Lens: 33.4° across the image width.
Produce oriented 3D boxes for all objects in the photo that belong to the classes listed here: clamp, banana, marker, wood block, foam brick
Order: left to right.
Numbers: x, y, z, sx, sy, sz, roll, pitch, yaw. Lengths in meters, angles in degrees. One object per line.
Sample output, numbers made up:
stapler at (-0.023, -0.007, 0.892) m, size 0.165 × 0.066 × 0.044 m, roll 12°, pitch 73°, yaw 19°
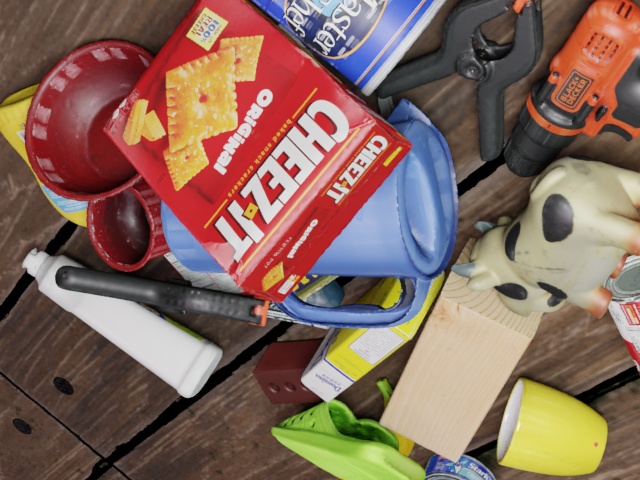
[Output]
clamp at (-0.158, 0.057, 1.103) m, size 0.210 × 0.164 × 0.036 m, roll 9°, pitch 88°, yaw 18°
marker at (-0.044, 0.078, 1.162) m, size 0.121 × 0.020 × 0.020 m, roll 8°, pitch 131°, yaw 23°
foam brick at (-0.023, 0.146, 1.185) m, size 0.078 × 0.051 × 0.053 m, roll -9°, pitch 123°, yaw 35°
banana at (0.069, 0.234, 1.221) m, size 0.070 × 0.037 × 0.198 m, roll 47°, pitch 139°, yaw 24°
wood block at (0.138, 0.110, 1.032) m, size 0.091 × 0.090 × 0.206 m, roll 26°, pitch 135°, yaw 8°
clamp at (0.133, -0.136, 0.861) m, size 0.120 × 0.039 × 0.172 m, roll 32°, pitch 141°, yaw -12°

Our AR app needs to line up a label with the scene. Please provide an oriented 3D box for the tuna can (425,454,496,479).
tuna can at (0.156, 0.281, 1.208) m, size 0.086 × 0.033 × 0.086 m, roll 16°, pitch 133°, yaw 18°

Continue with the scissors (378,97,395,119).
scissors at (0.059, -0.059, 0.985) m, size 0.096 × 0.016 × 0.201 m, roll -9°, pitch 121°, yaw 36°

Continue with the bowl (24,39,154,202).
bowl at (-0.202, -0.108, 1.030) m, size 0.162 × 0.162 × 0.055 m, roll 10°, pitch 170°, yaw 23°

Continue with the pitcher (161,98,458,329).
pitcher at (-0.012, -0.018, 0.918) m, size 0.243 × 0.149 × 0.145 m, roll -3°, pitch 131°, yaw 28°

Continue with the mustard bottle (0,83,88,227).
mustard bottle at (-0.258, -0.074, 1.128) m, size 0.096 × 0.058 × 0.191 m, roll -13°, pitch 119°, yaw 31°

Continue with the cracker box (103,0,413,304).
cracker box at (-0.058, -0.083, 0.846) m, size 0.164 × 0.072 × 0.214 m, roll -50°, pitch 57°, yaw 11°

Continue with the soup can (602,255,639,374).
soup can at (0.291, 0.069, 0.922) m, size 0.069 × 0.068 × 0.102 m, roll -12°, pitch 119°, yaw 37°

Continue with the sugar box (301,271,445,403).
sugar box at (0.049, 0.087, 1.050) m, size 0.048 × 0.093 × 0.176 m, roll 39°, pitch 141°, yaw -6°

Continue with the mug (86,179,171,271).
mug at (-0.182, -0.033, 1.092) m, size 0.093 × 0.081 × 0.117 m, roll -21°, pitch 90°, yaw 37°

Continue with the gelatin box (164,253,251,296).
gelatin box at (-0.116, 0.027, 1.152) m, size 0.073 × 0.030 × 0.089 m, roll -21°, pitch 114°, yaw 42°

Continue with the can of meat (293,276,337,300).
can of meat at (-0.007, 0.001, 1.024) m, size 0.102 × 0.057 × 0.084 m, roll -34°, pitch 86°, yaw 30°

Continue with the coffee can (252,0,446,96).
coffee can at (0.015, -0.196, 0.830) m, size 0.140 × 0.102 × 0.103 m, roll 39°, pitch 136°, yaw -4°

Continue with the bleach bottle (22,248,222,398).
bleach bottle at (-0.234, 0.087, 1.231) m, size 0.251 × 0.068 × 0.102 m, roll 32°, pitch 175°, yaw 3°

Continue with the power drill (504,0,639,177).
power drill at (0.250, -0.078, 0.826) m, size 0.187 × 0.057 × 0.185 m, roll 29°, pitch 142°, yaw 4°
